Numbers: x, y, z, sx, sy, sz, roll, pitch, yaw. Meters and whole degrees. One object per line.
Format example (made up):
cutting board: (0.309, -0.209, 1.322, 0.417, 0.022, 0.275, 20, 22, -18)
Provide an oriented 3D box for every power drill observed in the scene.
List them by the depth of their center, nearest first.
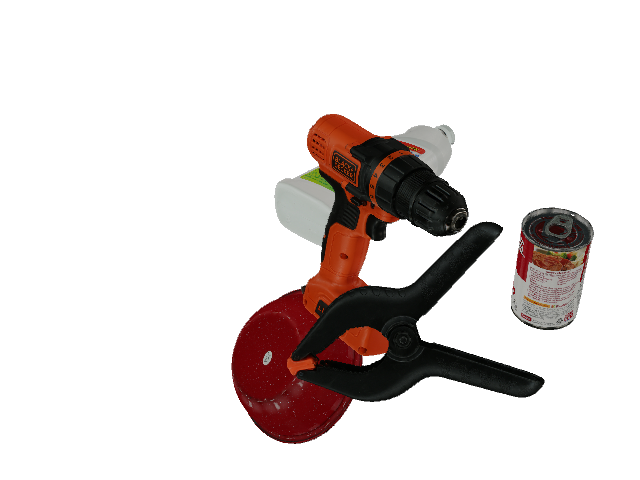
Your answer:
power drill: (0.048, 0.003, 0.921, 0.057, 0.188, 0.185, -13, 35, -33)

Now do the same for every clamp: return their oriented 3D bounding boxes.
clamp: (0.066, 0.072, 0.726, 0.171, 0.120, 0.039, -24, -5, 10)

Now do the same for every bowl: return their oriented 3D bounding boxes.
bowl: (-0.038, 0.122, 1.078, 0.162, 0.162, 0.055, 0, -14, 40)

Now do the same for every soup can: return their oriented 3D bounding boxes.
soup can: (0.225, 0.028, 1.042, 0.068, 0.102, 0.068, 0, 37, 0)

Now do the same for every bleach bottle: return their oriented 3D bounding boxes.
bleach bottle: (0.067, -0.081, 1.279, 0.103, 0.068, 0.250, 28, 45, 34)
